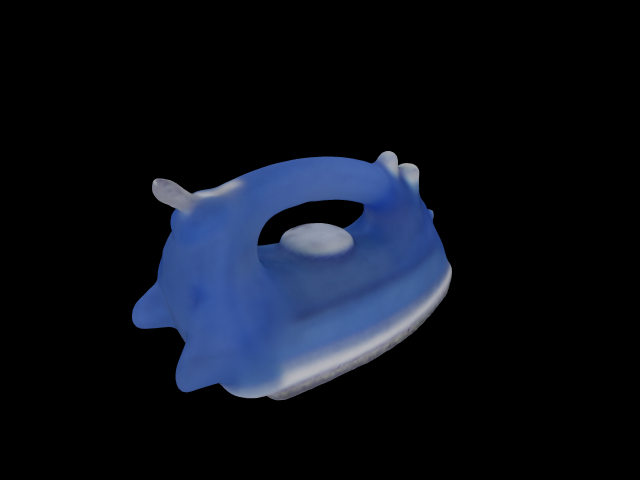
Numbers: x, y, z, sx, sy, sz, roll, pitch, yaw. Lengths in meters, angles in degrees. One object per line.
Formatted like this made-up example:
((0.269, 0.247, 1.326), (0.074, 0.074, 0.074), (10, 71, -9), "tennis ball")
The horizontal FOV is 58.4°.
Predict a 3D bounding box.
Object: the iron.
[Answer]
((0.004, 0.001, 0.400), (0.259, 0.141, 0.118), (-18, 31, -31), "iron")
